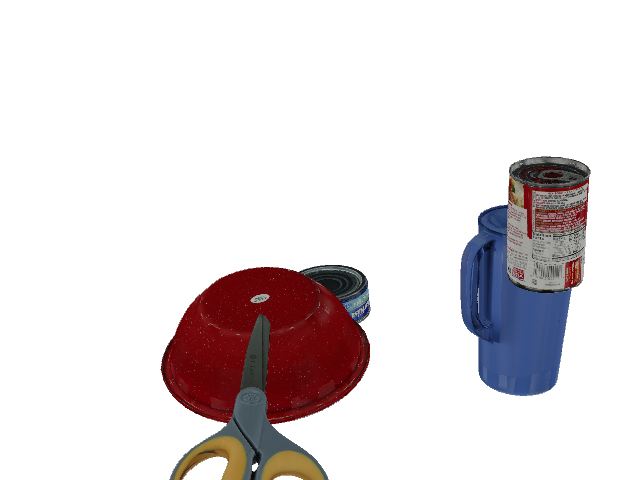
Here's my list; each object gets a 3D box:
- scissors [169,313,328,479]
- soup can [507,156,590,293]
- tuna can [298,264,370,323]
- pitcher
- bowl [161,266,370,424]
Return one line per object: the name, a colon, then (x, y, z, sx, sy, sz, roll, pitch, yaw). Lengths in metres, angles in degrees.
scissors: (-0.025, 0.106, 0.624, 0.096, 0.016, 0.201, 12, 31, 13)
soup can: (0.197, -0.014, 0.924, 0.068, 0.102, 0.068, -3, 24, 1)
tuna can: (0.007, 0.057, 1.076, 0.086, 0.034, 0.086, -4, 24, 2)
pitcher: (0.263, 0.082, 1.425, 0.149, 0.243, 0.145, 4, 21, 10)
bowl: (-0.043, 0.067, 0.810, 0.162, 0.055, 0.162, -3, 31, 2)
